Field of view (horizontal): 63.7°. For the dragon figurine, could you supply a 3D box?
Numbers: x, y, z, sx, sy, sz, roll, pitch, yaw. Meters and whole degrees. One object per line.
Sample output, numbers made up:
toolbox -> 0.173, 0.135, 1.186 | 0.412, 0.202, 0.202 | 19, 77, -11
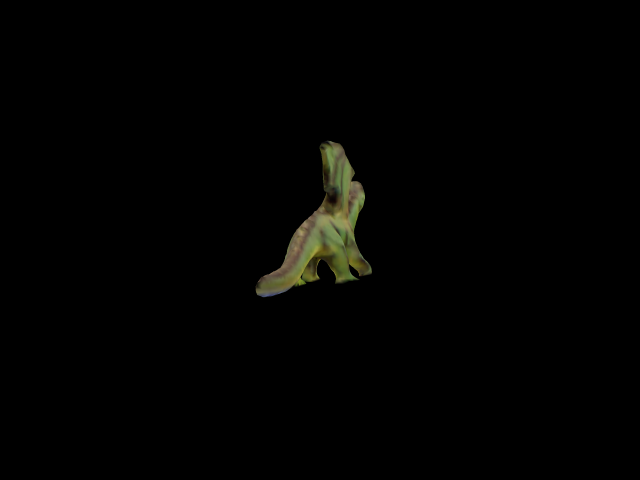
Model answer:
dragon figurine -> 0.003, -0.043, 0.850 | 0.122, 0.243, 0.410 | -1, 0, 20
